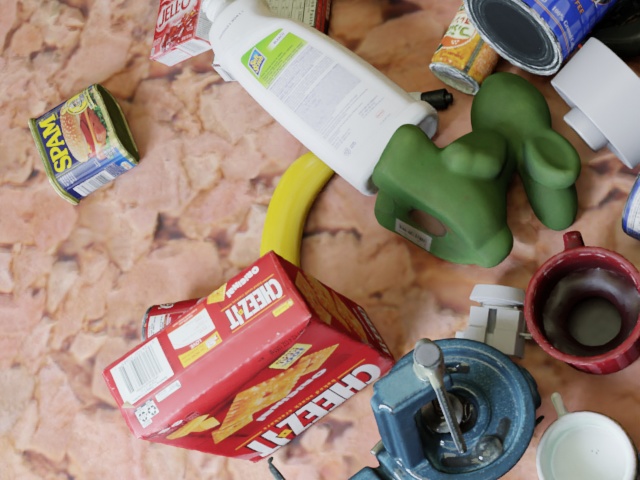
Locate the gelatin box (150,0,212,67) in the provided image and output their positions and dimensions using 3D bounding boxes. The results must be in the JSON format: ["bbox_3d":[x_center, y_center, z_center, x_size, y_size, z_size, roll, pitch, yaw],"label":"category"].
[{"bbox_3d":[-0.138,-0.225,1.096,0.089,0.030,0.073,-9,68,51],"label":"gelatin box"}]

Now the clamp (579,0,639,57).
[{"bbox_3d":[0.301,-0.213,0.913,0.172,0.039,0.120,-17,43,30],"label":"clamp"}]

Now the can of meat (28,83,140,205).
[{"bbox_3d":[-0.242,-0.101,1.105,0.084,0.057,0.102,-29,64,8],"label":"can of meat"}]

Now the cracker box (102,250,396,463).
[{"bbox_3d":[-0.047,0.104,0.863,0.164,0.213,0.072,-36,64,9],"label":"cracker box"}]

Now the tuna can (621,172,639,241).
[{"bbox_3d":[0.275,-0.036,0.846,0.034,0.086,0.086,31,86,30],"label":"tuna can"}]

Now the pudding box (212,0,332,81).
[{"bbox_3d":[-0.048,-0.209,1.069,0.114,0.039,0.090,1,74,21],"label":"pudding box"}]

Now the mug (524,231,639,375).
[{"bbox_3d":[0.213,0.049,0.846,0.093,0.081,0.117,-18,67,17],"label":"mug"}]

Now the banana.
[{"bbox_3d":[-0.022,-0.006,0.989,0.070,0.037,0.198,12,77,26],"label":"banana"}]

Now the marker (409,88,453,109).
[{"bbox_3d":[0.066,-0.128,1.003,0.121,0.020,0.020,-3,72,22],"label":"marker"}]

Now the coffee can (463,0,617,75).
[{"bbox_3d":[0.205,-0.225,0.903,0.103,0.102,0.140,36,79,28],"label":"coffee can"}]

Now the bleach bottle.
[{"bbox_3d":[-0.013,-0.156,0.989,0.102,0.068,0.251,-47,70,2],"label":"bleach bottle"}]

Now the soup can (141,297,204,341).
[{"bbox_3d":[-0.102,0.085,0.975,0.102,0.068,0.068,-10,69,19],"label":"soup can"}]
